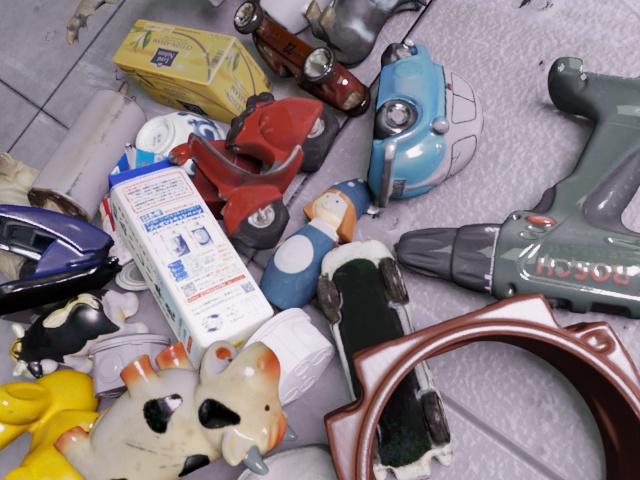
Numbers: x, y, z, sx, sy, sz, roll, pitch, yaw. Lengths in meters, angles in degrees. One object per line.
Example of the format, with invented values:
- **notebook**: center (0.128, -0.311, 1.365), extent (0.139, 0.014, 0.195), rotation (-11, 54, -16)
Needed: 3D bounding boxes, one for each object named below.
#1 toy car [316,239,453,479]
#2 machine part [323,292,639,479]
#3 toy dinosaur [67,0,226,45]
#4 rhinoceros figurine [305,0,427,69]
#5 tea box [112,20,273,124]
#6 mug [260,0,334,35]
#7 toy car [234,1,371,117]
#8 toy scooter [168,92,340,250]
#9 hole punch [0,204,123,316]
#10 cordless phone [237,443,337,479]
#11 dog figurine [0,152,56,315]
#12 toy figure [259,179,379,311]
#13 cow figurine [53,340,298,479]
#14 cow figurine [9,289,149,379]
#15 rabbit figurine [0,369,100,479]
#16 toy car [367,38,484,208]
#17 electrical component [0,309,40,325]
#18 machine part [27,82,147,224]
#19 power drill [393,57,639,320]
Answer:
- **toy car**: center (0.052, 0.097, 0.453), extent (0.074, 0.056, 0.202), rotation (-18, 73, 9)
- **machine part**: center (0.116, 0.149, 0.354), extent (0.201, 0.087, 0.201), rotation (-20, 74, 1)
- **toy dinosaur**: center (-0.135, -0.390, 0.689), extent (0.471, 0.105, 0.199), rotation (-37, 61, -14)
- **rhinoceros figurine**: center (0.070, -0.277, 0.582), extent (0.190, 0.112, 0.073), rotation (-52, 29, 12)
- **tea box**: center (-0.155, -0.203, 0.657), extent (0.170, 0.098, 0.068), rotation (20, 78, 31)
- **mug**: center (-0.014, -0.300, 0.650), extent (0.107, 0.080, 0.110), rotation (-48, 65, 14)
- **toy car**: center (-0.026, -0.200, 0.600), extent (0.202, 0.089, 0.053), rotation (43, 103, 32)
- **toy scooter**: center (-0.069, -0.087, 0.542), extent (0.135, 0.075, 0.184), rotation (27, 62, 2)
- **hole punch**: center (-0.276, 0.017, 0.548), extent (0.142, 0.116, 0.092), rotation (-33, 71, 50)
- **cordless phone**: center (-0.029, 0.222, 0.371), extent (0.089, 0.184, 0.147), rotation (-34, 59, 14)
- **dog figurine**: center (-0.352, -0.005, 0.683), extent (0.190, 0.121, 0.172), rotation (34, 43, -2)
- **toy figure**: center (0.000, 0.000, 0.527), extent (0.064, 0.058, 0.154), rotation (34, 83, 0)
- **cow figurine**: center (-0.107, 0.149, 0.427), extent (0.195, 0.085, 0.127), rotation (-43, 81, 17)
- **cow figurine**: center (-0.283, 0.108, 0.585), extent (0.167, 0.098, 0.068), rotation (-27, 67, 12)
- **rabbit figurine**: center (-0.258, 0.196, 0.521), extent (0.122, 0.162, 0.173), rotation (-48, 40, 14)
- **toy car**: center (0.100, -0.108, 0.508), extent (0.103, 0.109, 0.161), rotation (9, 60, 4)
- **electrical component**: center (-0.366, 0.082, 0.652), extent (0.094, 0.063, 0.021), rotation (32, 90, 31)
- **machine part**: center (-0.280, -0.101, 0.659), extent (0.079, 0.079, 0.243), rotation (-2, 54, 24)
- **power drill**: center (0.195, -0.043, 0.442), extent (0.232, 0.085, 0.207), rotation (17, 73, 28)
